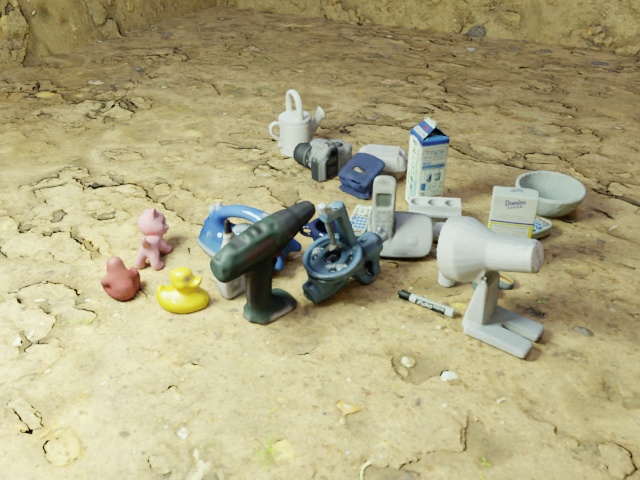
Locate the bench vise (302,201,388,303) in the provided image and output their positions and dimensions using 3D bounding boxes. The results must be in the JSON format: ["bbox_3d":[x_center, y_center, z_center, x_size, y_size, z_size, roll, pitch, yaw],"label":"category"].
[{"bbox_3d":[0.045,0.000,1.153,0.121,0.220,0.208,20,39,28],"label":"bench vise"}]

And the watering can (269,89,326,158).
[{"bbox_3d":[-0.068,-0.358,1.721,0.100,0.194,0.173,27,43,36],"label":"watering can"}]

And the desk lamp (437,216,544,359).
[{"bbox_3d":[0.313,0.073,1.042,0.202,0.214,0.118,23,40,31],"label":"desk lamp"}]

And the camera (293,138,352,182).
[{"bbox_3d":[0.001,-0.248,1.637,0.136,0.101,0.143,26,42,34],"label":"camera"}]

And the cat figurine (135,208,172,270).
[{"bbox_3d":[-0.376,-0.014,1.278,0.067,0.118,0.127,0,33,2],"label":"cat figurine"}]

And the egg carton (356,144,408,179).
[{"bbox_3d":[0.174,-0.222,1.621,0.150,0.069,0.107,6,34,11],"label":"egg carton"}]

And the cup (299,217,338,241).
[{"bbox_3d":[0.012,0.005,1.260,0.117,0.095,0.091,3,34,6],"label":"cup"}]

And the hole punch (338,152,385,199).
[{"bbox_3d":[0.112,-0.173,1.530,0.108,0.091,0.101,27,43,35],"label":"hole punch"}]

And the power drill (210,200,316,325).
[{"bbox_3d":[-0.098,0.048,1.094,0.230,0.209,0.075,-27,41,-33],"label":"power drill"}]

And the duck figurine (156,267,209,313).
[{"bbox_3d":[-0.277,0.093,1.143,0.104,0.086,0.077,1,34,3],"label":"duck figurine"}]

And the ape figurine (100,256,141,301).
[{"bbox_3d":[-0.411,0.072,1.172,0.078,0.092,0.076,-10,34,-13],"label":"ape figurine"}]

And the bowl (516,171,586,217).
[{"bbox_3d":[0.568,-0.105,1.429,0.167,0.075,0.167,-1,33,1],"label":"bowl"}]

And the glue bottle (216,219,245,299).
[{"bbox_3d":[-0.177,0.033,1.152,0.037,0.173,0.078,26,42,35],"label":"glue bottle"}]

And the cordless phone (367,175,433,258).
[{"bbox_3d":[0.177,-0.053,1.260,0.147,0.185,0.094,1,34,3],"label":"cordless phone"}]

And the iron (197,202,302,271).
[{"bbox_3d":[-0.175,-0.022,1.263,0.257,0.141,0.119,15,37,22],"label":"iron"}]
